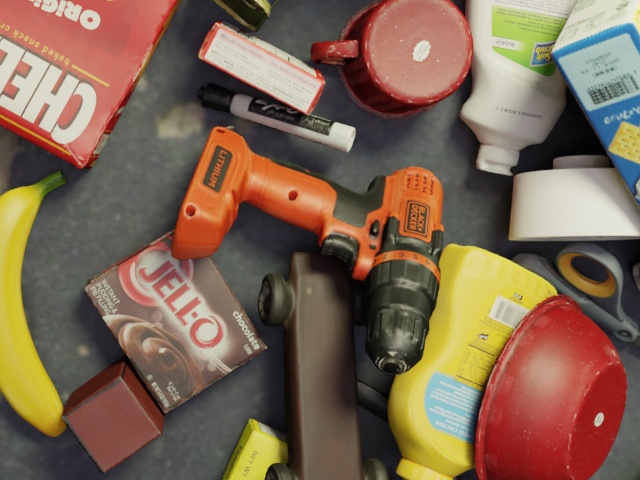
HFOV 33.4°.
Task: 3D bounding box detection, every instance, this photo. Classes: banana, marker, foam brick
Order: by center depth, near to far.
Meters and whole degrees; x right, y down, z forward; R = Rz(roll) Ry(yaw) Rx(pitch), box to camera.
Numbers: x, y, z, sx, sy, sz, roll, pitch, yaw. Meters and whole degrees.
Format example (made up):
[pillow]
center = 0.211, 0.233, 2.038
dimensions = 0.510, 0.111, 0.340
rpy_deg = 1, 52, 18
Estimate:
[foam brick]
center = -0.148, 0.125, 0.773
dimensions = 0.053, 0.078, 0.051
rpy_deg = -35, 98, -2
[banana]
center = -0.221, 0.048, 0.779
dimensions = 0.069, 0.037, 0.198
rpy_deg = 0, 94, -6
[marker]
center = -0.033, -0.091, 0.784
dimensions = 0.121, 0.020, 0.020
rpy_deg = 19, 92, 10

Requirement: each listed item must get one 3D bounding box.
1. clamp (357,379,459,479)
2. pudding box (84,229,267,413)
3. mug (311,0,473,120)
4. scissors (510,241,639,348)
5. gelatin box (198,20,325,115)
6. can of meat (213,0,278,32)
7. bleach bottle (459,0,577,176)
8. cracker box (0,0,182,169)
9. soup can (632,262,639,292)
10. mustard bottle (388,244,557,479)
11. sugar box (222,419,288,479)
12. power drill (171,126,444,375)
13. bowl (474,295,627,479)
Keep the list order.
[clamp]
center = 0.094, 0.149, 0.826
dimensions = 0.120, 0.039, 0.171
rpy_deg = -20, 89, 1
[pudding box]
center = -0.107, 0.056, 0.792
dimensions = 0.090, 0.039, 0.113
rpy_deg = -32, 98, -5
[mug]
center = 0.052, -0.137, 0.777
dimensions = 0.117, 0.081, 0.093
rpy_deg = 3, 94, -7
[scissors]
center = 0.239, 0.057, 0.818
dimensions = 0.201, 0.096, 0.016
rpy_deg = 27, 58, -6
[gelatin box]
center = -0.042, -0.125, 0.769
dimensions = 0.089, 0.073, 0.030
rpy_deg = 26, 101, -9
[can of meat]
center = -0.037, -0.202, 0.753
dimensions = 0.057, 0.102, 0.084
rpy_deg = 39, 86, -9
[bleach bottle]
center = 0.147, -0.175, 0.797
dimensions = 0.102, 0.068, 0.251
rpy_deg = 11, 97, 5
[cracker box]
center = -0.185, -0.180, 0.750
dimensions = 0.164, 0.072, 0.214
rpy_deg = 29, 91, -8
[soup can]
center = 0.305, 0.021, 0.827
dimensions = 0.102, 0.068, 0.068
rpy_deg = -31, 97, -5
[mustard bottle]
center = 0.101, 0.106, 0.776
dimensions = 0.096, 0.058, 0.191
rpy_deg = 26, 82, -29
[sugar box]
center = 0.007, 0.215, 0.815
dimensions = 0.176, 0.048, 0.093
rpy_deg = 25, 90, -7
[power drill]
center = -0.005, 0.001, 0.749
dimensions = 0.187, 0.184, 0.057
rpy_deg = 17, 133, -5
[bowl]
center = 0.178, 0.124, 0.777
dimensions = 0.161, 0.055, 0.162
rpy_deg = -24, 122, -45
